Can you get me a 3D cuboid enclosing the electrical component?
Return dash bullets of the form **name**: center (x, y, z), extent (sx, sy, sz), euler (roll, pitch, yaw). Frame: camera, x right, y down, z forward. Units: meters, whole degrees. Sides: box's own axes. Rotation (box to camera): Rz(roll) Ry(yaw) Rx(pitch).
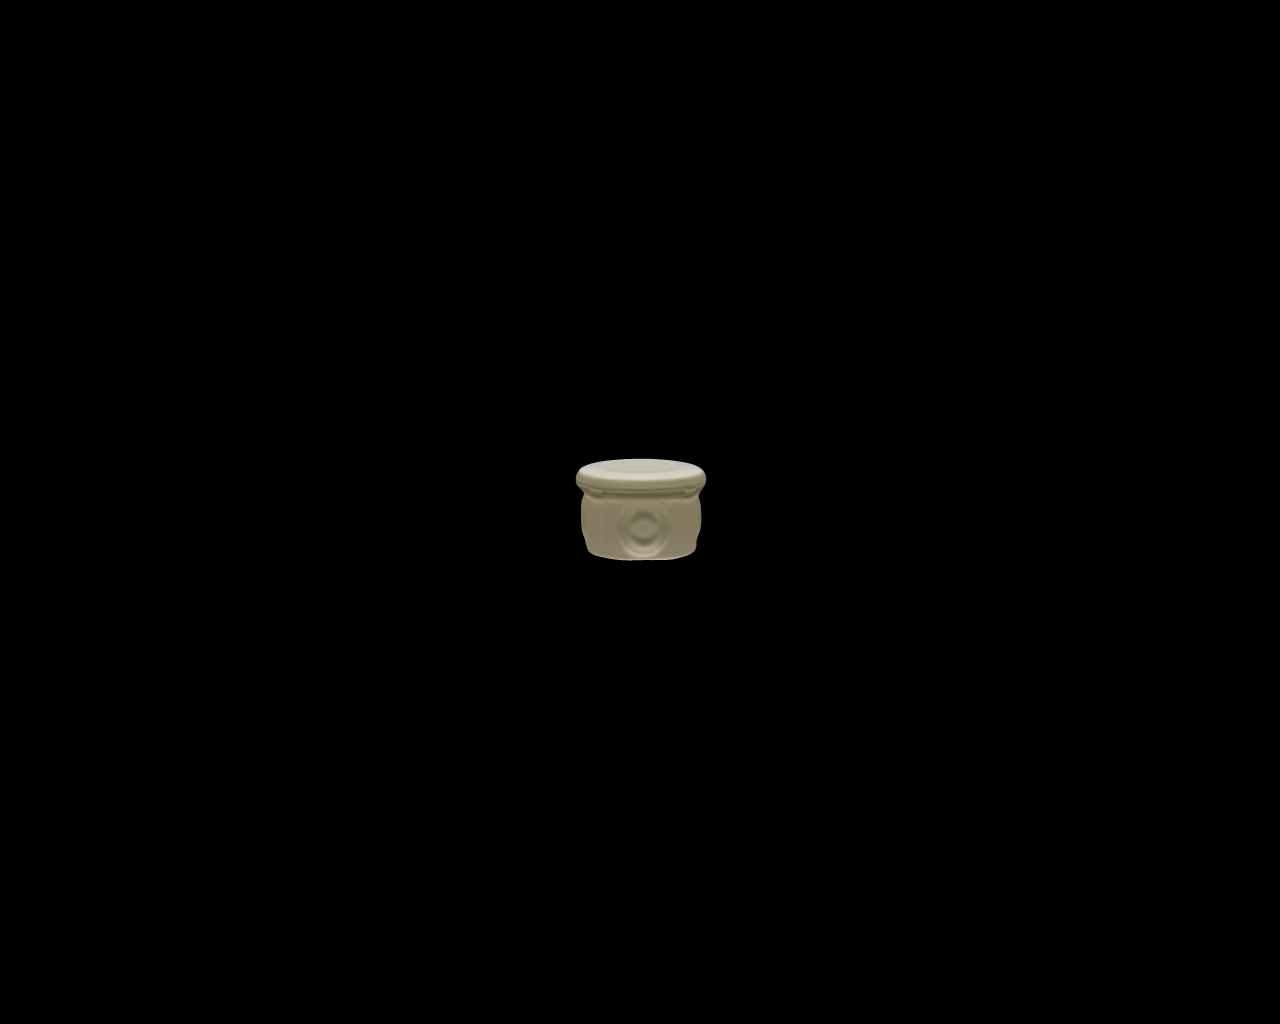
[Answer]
- **electrical component**: center (0.001, -0.003, 0.650), extent (0.080, 0.051, 0.080), euler (0, 12, 0)
